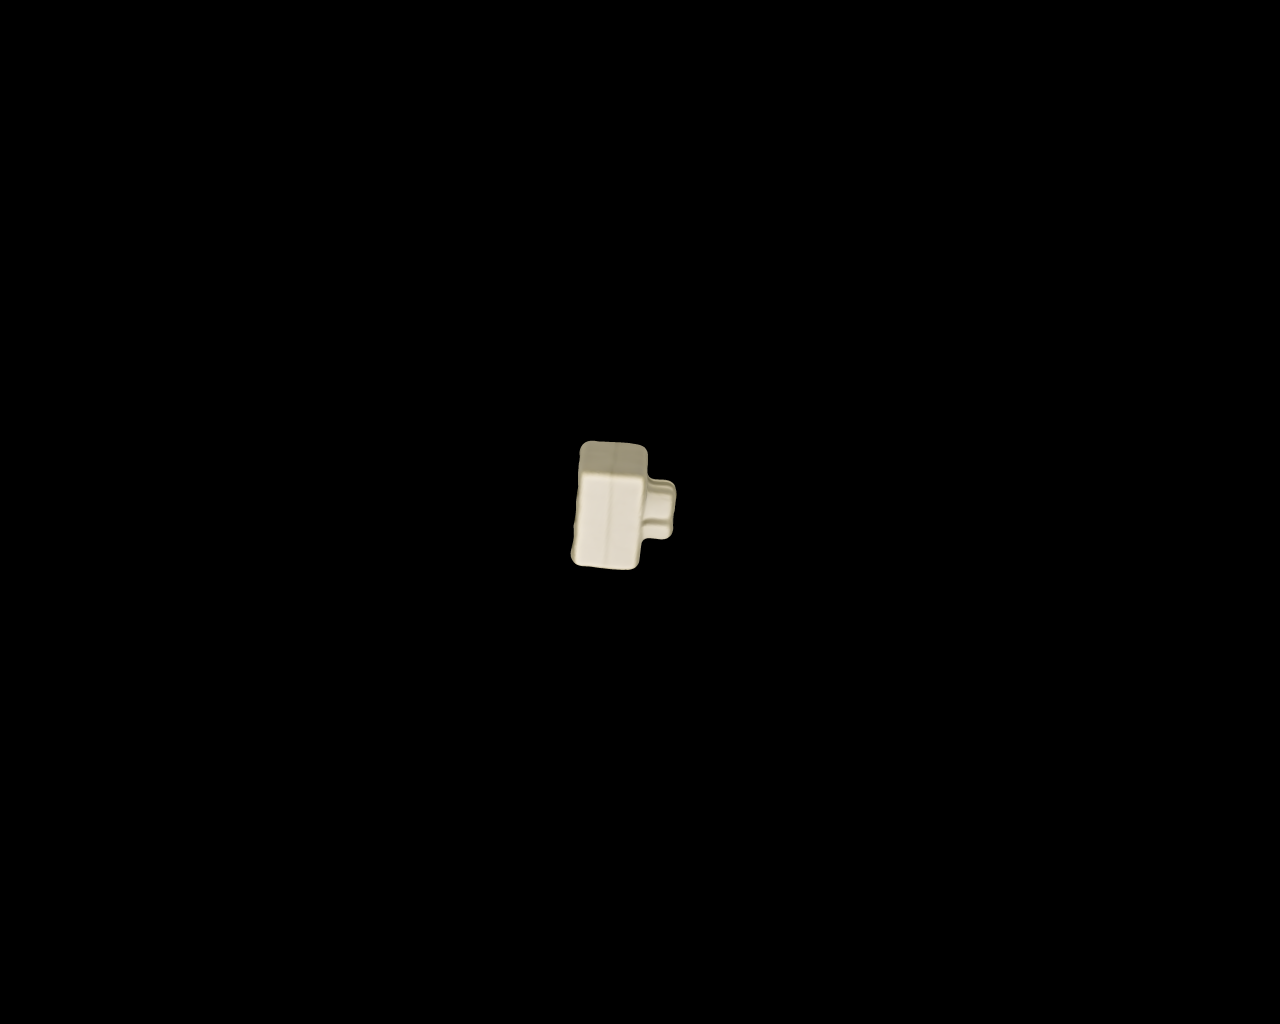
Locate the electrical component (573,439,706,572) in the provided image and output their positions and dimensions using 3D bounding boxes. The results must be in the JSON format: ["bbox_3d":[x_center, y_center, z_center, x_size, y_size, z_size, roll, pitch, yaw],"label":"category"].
[{"bbox_3d":[0.001,-0.003,0.650,0.077,0.065,0.047,4,28,-2],"label":"electrical component"}]
